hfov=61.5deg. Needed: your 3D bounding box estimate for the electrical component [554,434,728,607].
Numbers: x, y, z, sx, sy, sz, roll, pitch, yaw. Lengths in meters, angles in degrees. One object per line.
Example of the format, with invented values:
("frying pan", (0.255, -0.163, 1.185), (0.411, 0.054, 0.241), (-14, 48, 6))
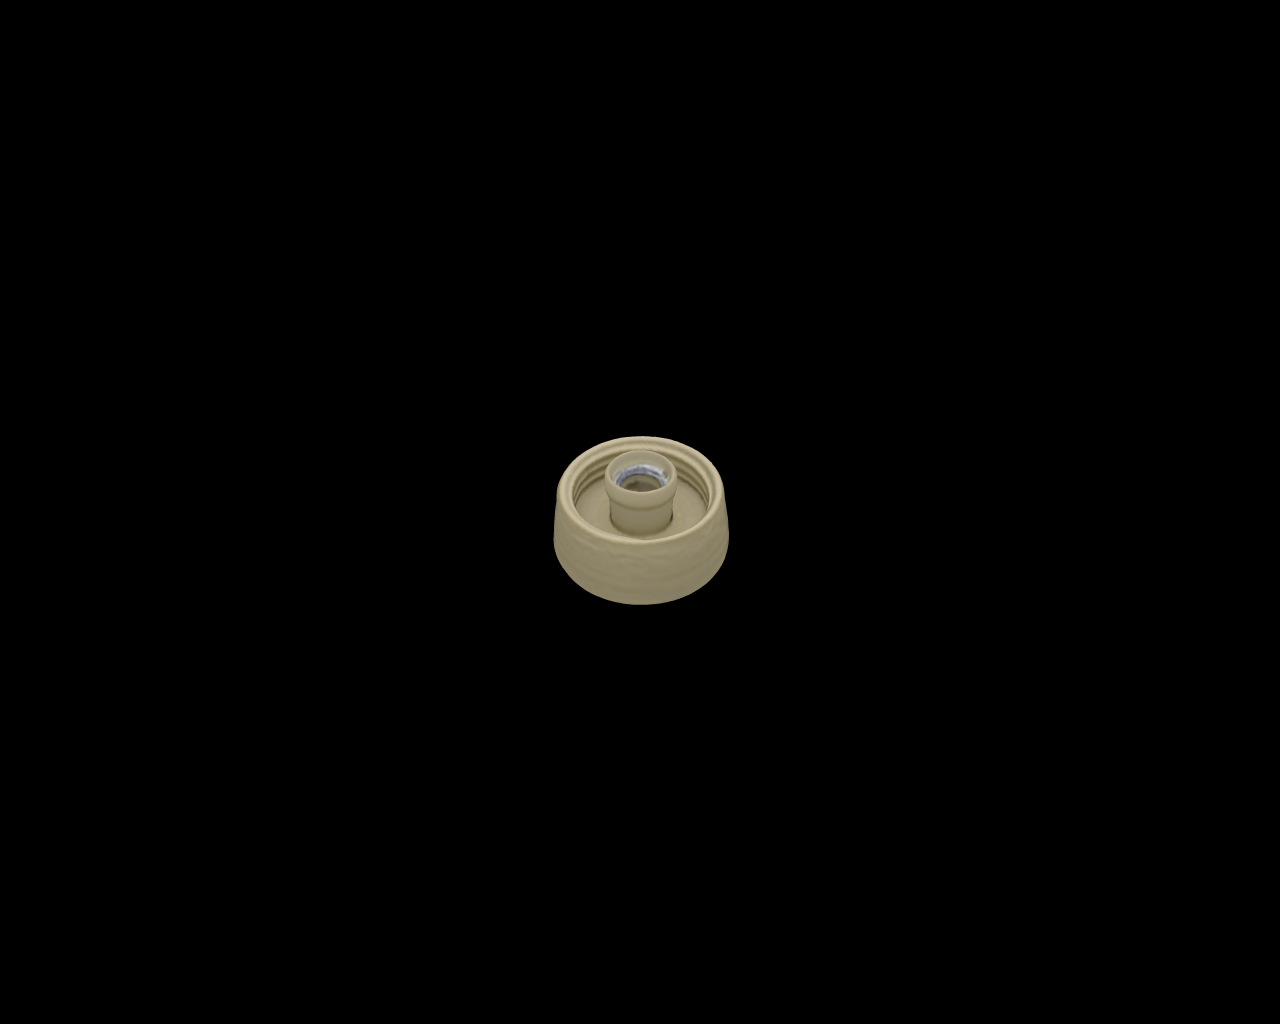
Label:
("electrical component", (0.001, -0.003, 0.650), (0.108, 0.060, 0.108), (0, 43, 0))
